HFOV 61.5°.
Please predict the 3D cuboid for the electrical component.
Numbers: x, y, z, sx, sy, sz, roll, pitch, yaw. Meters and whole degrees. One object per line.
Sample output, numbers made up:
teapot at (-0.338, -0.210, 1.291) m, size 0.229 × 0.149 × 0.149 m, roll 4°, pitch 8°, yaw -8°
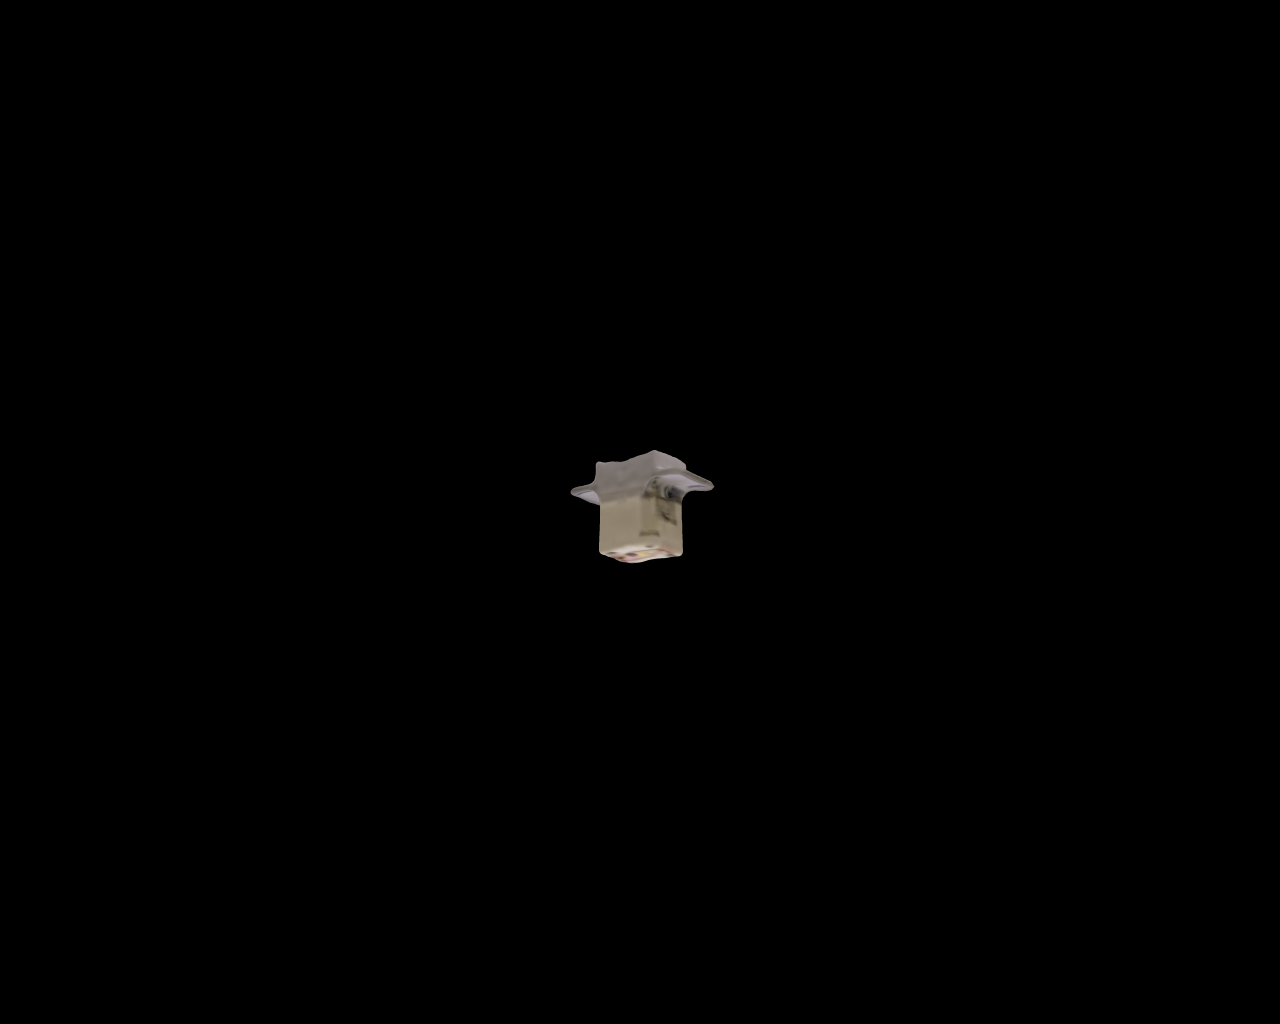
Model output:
electrical component at (0.001, -0.003, 0.650) m, size 0.081 × 0.064 × 0.042 m, roll -10°, pitch -18°, yaw 33°
